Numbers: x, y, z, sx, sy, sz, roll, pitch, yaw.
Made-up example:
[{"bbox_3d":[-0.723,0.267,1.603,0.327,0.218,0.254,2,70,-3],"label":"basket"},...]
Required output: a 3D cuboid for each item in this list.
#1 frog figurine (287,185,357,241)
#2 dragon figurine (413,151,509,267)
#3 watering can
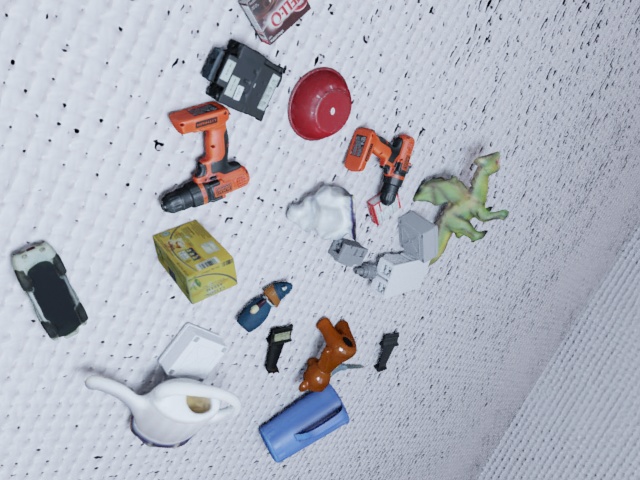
[{"bbox_3d":[0.004,-0.061,1.204,0.159,0.126,0.134,-2,134,2],"label":"frog figurine"},{"bbox_3d":[0.368,-0.089,1.470,0.240,0.125,0.405,38,115,-20],"label":"dragon figurine"},{"bbox_3d":[-0.346,0.359,1.108,0.346,0.106,0.220,18,131,-28],"label":"watering can"}]
